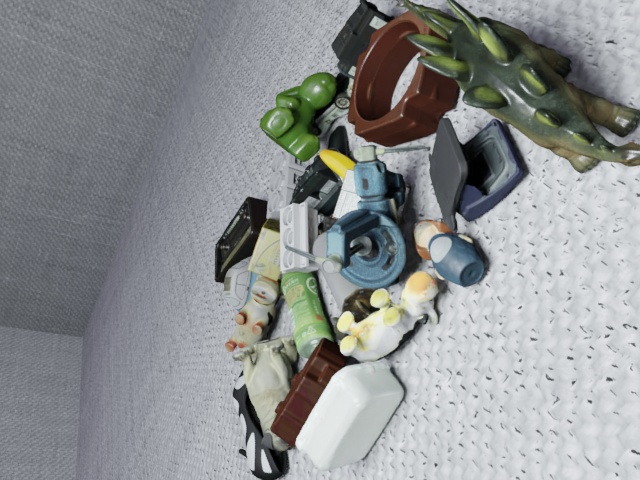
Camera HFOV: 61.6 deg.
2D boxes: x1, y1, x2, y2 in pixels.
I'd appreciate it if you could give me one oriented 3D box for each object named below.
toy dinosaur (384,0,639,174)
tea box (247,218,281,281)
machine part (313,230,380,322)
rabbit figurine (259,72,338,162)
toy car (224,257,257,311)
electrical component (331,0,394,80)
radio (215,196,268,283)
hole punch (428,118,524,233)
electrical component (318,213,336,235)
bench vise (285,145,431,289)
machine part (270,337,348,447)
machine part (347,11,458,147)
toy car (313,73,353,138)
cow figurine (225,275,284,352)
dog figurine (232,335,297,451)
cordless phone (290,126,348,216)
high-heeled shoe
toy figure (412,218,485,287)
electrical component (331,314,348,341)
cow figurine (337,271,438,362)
[{"bbox_3d":[0.211,-0.210,0.645,0.105,0.198,0.472,-57,35,22],"label":"toy dinosaur"},{"bbox_3d":[-0.100,0.015,1.139,0.170,0.068,0.098,-99,28,-79],"label":"tea box"},{"bbox_3d":[0.046,0.058,0.921,0.079,0.079,0.243,-60,33,24],"label":"machine part"},{"bbox_3d":[-0.030,-0.258,1.079,0.170,0.121,0.159,-49,23,1],"label":"rabbit figurine"},{"bbox_3d":[-0.172,0.105,1.247,0.109,0.103,0.161,-6,69,60],"label":"toy car"},{"bbox_3d":[0.090,-0.363,1.007,0.134,0.115,0.058,-51,34,32],"label":"electrical component"},{"bbox_3d":[-0.192,0.004,1.356,0.229,0.073,0.131,-47,39,39],"label":"radio"},{"bbox_3d":[0.205,-0.095,0.731,0.115,0.092,0.142,96,166,-54],"label":"hole punch"},{"bbox_3d":[-0.001,-0.004,1.062,0.102,0.045,0.078,-51,35,35],"label":"electrical component"},{"bbox_3d":[0.063,-0.020,0.763,0.129,0.240,0.223,11,110,25],"label":"bench vise"},{"bbox_3d":[-0.017,0.242,0.875,0.179,0.056,0.179,-58,-2,-4],"label":"machine part"},{"bbox_3d":[0.141,-0.268,0.905,0.201,0.087,0.201,-5,70,59],"label":"machine part"},{"bbox_3d":[0.024,-0.284,1.144,0.202,0.056,0.073,-31,44,49],"label":"toy car"},{"bbox_3d":[-0.128,0.155,1.148,0.127,0.086,0.194,-53,-13,-55],"label":"cow figurine"},{"bbox_3d":[-0.080,0.288,1.030,0.121,0.172,0.190,-16,88,21],"label":"dog figurine"},{"bbox_3d":[0.007,-0.145,1.103,0.146,0.088,0.184,-46,29,41],"label":"cordless phone"},{"bbox_3d":[-0.103,0.332,1.052,0.145,0.086,0.248,-9,68,49],"label":"high-heeled shoe"},{"bbox_3d":[0.172,0.008,0.753,0.064,0.057,0.155,-32,33,-3],"label":"toy figure"},{"bbox_3d":[0.048,0.145,0.928,0.063,0.021,0.094,-66,27,14],"label":"electrical component"},{"bbox_3d":[0.113,0.117,0.779,0.167,0.098,0.068,-37,40,21],"label":"cow figurine"}]
